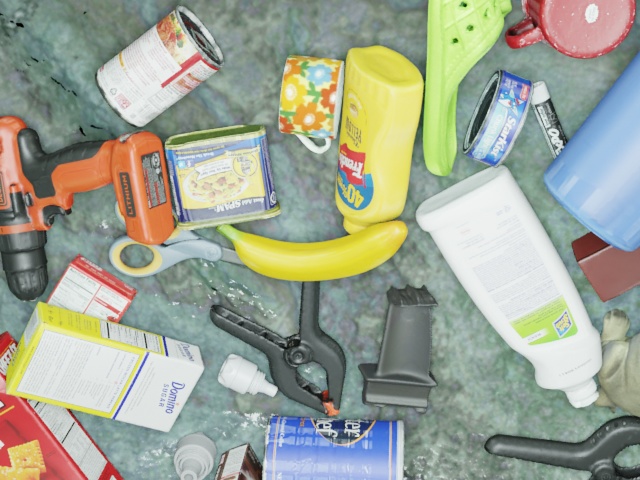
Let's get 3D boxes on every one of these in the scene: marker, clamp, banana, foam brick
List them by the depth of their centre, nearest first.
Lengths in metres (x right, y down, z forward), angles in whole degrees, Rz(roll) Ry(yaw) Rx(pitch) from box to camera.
[{"bbox_3d":[-0.003,0.011,1.009,0.198,0.037,0.069,-1,146,26],"label":"banana"},{"bbox_3d":[0.225,-0.092,1.010,0.020,0.020,0.121,-23,107,11],"label":"marker"},{"bbox_3d":[0.290,0.014,1.029,0.078,0.051,0.053,-30,106,14],"label":"foam brick"},{"bbox_3d":[-0.034,0.111,1.093,0.120,0.039,0.171,-16,109,12],"label":"clamp"},{"bbox_3d":[0.296,0.250,1.123,0.210,0.036,0.164,-19,109,10],"label":"clamp"}]

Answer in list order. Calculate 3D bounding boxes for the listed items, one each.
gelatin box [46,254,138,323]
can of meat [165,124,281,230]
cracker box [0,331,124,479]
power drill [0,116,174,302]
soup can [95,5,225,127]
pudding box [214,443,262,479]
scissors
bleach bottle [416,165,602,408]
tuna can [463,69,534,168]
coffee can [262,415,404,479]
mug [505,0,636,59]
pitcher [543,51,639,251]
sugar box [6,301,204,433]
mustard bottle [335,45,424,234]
[{"bbox_3d":[-0.241,0.070,1.096,0.073,0.030,0.089,33,110,-7],"label":"gelatin box"},{"bbox_3d":[-0.094,-0.061,1.020,0.102,0.057,0.084,-9,107,-1],"label":"can of meat"},{"bbox_3d":[-0.342,0.230,1.140,0.164,0.072,0.213,-31,105,14],"label":"cracker box"},{"bbox_3d":[-0.235,-0.030,1.017,0.188,0.057,0.184,-2,105,21],"label":"power drill"},{"bbox_3d":[-0.148,-0.159,0.985,0.102,0.068,0.068,-34,105,15],"label":"soup can"},{"bbox_3d":[-0.072,0.287,1.133,0.039,0.090,0.113,-25,106,13],"label":"pudding box"},{"bbox_3d":[-0.125,0.023,1.075,0.201,0.016,0.096,32,102,-10],"label":"scissors"},{"bbox_3d":[0.195,0.057,1.035,0.103,0.068,0.251,-27,103,13],"label":"bleach bottle"},{"bbox_3d":[0.162,-0.111,0.973,0.033,0.086,0.086,22,110,-3],"label":"tuna can"},{"bbox_3d":[0.015,0.235,1.102,0.140,0.102,0.103,2,110,3],"label":"coffee can"},{"bbox_3d":[0.218,-0.201,0.937,0.117,0.081,0.093,-23,107,12],"label":"mug"},{"bbox_3d":[0.321,-0.105,0.936,0.149,0.144,0.243,46,108,22],"label":"pitcher"},{"bbox_3d":[-0.216,0.131,1.081,0.176,0.048,0.093,19,114,-28],"label":"sugar box"},{"bbox_3d":[0.049,-0.075,0.985,0.058,0.096,0.192,-10,126,-22],"label":"mustard bottle"}]
